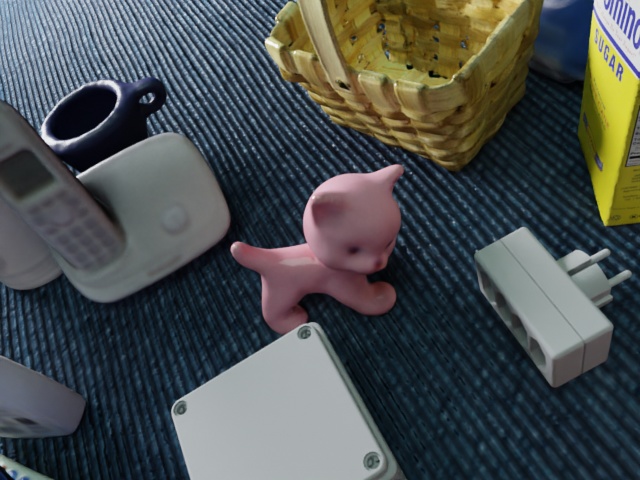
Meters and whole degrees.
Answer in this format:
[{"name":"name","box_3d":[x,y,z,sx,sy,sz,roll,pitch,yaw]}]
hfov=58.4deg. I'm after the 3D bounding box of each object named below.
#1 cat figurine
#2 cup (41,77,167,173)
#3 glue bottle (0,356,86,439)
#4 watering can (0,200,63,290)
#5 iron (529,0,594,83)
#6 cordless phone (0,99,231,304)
[{"name":"cat figurine","box_3d":[0.004,0.001,0.385,0.127,0.118,0.067,-16,52,10]},{"name":"cup","box_3d":[-0.184,-0.096,0.543,0.118,0.095,0.091,-30,51,-1]},{"name":"glue bottle","box_3d":[-0.240,0.090,0.381,0.078,0.173,0.037,-7,54,17]},{"name":"watering can","box_3d":[-0.296,-0.040,0.483,0.101,0.194,0.172,-23,51,5]},{"name":"iron","box_3d":[0.186,-0.241,0.472,0.119,0.142,0.257,-38,51,-7]},{"name":"cordless phone","box_3d":[-0.167,-0.046,0.442,0.147,0.185,0.094,-32,51,-2]}]
